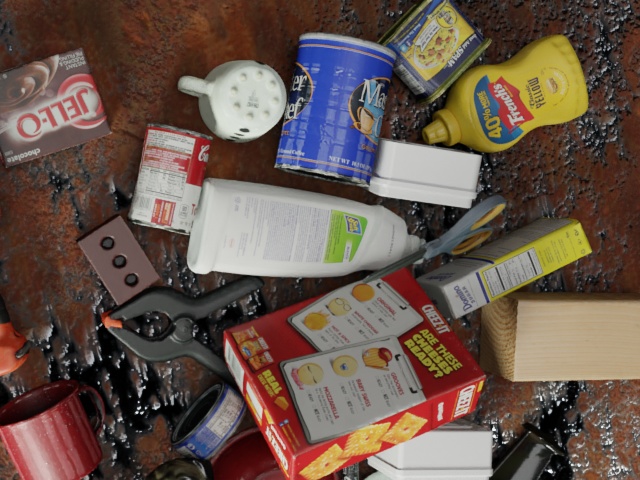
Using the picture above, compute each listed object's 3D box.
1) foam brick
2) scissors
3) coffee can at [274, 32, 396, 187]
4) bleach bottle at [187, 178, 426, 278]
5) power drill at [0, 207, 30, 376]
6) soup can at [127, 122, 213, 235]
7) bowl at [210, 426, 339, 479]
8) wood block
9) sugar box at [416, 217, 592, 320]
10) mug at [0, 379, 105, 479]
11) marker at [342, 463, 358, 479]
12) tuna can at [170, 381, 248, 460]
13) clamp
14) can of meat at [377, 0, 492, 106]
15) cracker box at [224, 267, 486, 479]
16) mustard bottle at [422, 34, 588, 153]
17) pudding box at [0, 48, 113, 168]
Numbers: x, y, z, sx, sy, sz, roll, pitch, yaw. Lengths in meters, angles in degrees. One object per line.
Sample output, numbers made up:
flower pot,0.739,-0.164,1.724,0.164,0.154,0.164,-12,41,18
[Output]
foam brick,-0.204,0.020,1.077,0.053,0.051,0.078,-34,102,-11
scissors,0.130,-0.003,1.123,0.201,0.096,0.016,-13,57,-48
coffee can,0.015,-0.133,1.105,0.102,0.103,0.140,11,90,-16
bleach bottle,-0.007,0.001,1.128,0.250,0.068,0.102,9,94,-19
power drill,-0.373,0.053,1.020,0.184,0.057,0.187,-18,102,2
soup can,-0.152,-0.062,1.079,0.068,0.069,0.102,13,90,-16
bowl,-0.048,0.281,1.134,0.162,0.055,0.162,-1,93,-15
wood block,0.293,0.107,1.204,0.205,0.090,0.091,1,93,-17
sugar box,0.198,0.030,1.171,0.176,0.093,0.048,-27,99,-12
mug,-0.259,0.190,1.060,0.117,0.093,0.081,-37,111,-49
marker,0.034,0.276,1.176,0.020,0.020,0.121,-3,94,-16
tuna can,-0.114,0.187,1.094,0.033,0.086,0.086,42,81,-12
clamp,-0.139,0.100,1.108,0.171,0.039,0.120,-3,90,-16
can of meat,0.120,-0.211,1.155,0.084,0.057,0.102,46,80,-11
cracker box,0.031,0.134,1.077,0.213,0.164,0.072,-19,142,-20
mustard bottle,0.199,-0.151,1.179,0.191,0.058,0.096,-24,106,-13
pudding box,-0.273,-0.130,1.056,0.113,0.039,0.090,-21,98,-14
